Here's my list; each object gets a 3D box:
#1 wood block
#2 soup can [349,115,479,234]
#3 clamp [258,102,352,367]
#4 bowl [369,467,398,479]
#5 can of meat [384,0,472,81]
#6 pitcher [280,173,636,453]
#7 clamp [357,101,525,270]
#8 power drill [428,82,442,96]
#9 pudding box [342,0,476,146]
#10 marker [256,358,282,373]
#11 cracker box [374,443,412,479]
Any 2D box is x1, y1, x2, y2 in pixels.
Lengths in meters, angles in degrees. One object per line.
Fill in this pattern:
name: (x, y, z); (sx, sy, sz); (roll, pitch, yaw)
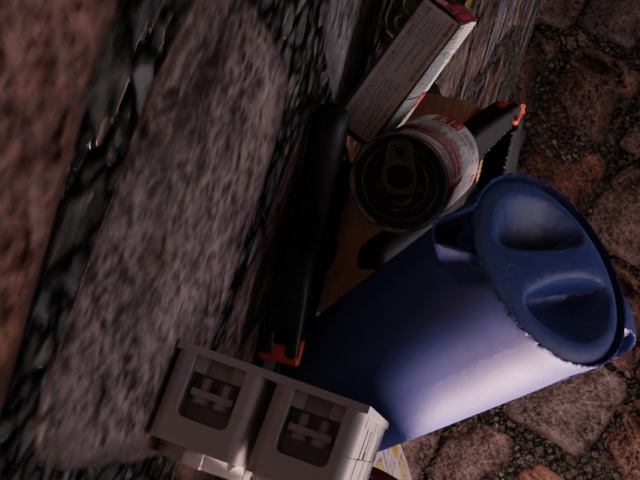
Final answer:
wood block: (0.082, -0.019, 0.933); (0.090, 0.090, 0.206); (20, 88, -56)
soup can: (0.069, -0.049, 0.744); (0.102, 0.068, 0.068); (-34, 141, -65)
clamp: (-0.005, 0.001, 0.729); (0.120, 0.039, 0.171); (35, 70, -74)
bowl: (-0.002, 0.203, 0.744); (0.055, 0.162, 0.162); (61, 27, -14)
can of meat: (0.091, -0.188, 0.864); (0.084, 0.057, 0.102); (69, 41, -78)
pitcher: (0.086, 0.071, 0.741); (0.243, 0.149, 0.144); (-37, 176, 42)
clamp: (0.108, -0.027, 0.853); (0.164, 0.036, 0.210); (35, 74, -49)
power drill: (0.119, -0.068, 1.085); (0.187, 0.057, 0.184); (11, 61, -88)
pudding box: (0.063, -0.124, 0.774); (0.114, 0.039, 0.090); (-55, 174, 19)
marker: (-0.041, 0.109, 0.772); (0.020, 0.020, 0.121); (-53, 159, -61)
cracker box: (0.025, 0.216, 0.917); (0.164, 0.072, 0.214); (-45, 122, -68)
